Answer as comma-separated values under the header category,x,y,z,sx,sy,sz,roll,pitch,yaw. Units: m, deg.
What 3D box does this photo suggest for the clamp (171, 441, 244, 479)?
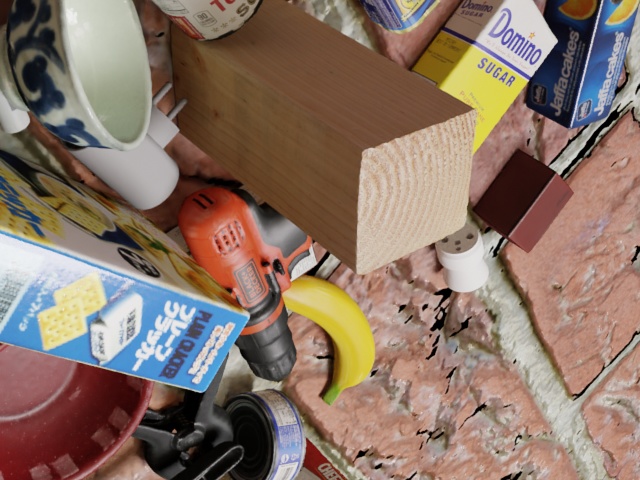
category,x,y,z,sx,sy,sz,roll,pitch,yaw
clamp,-0.153,0.238,0.855,0.210,0.164,0.036,-5,136,12

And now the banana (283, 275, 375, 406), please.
category,x,y,z,sx,sy,sz,roll,pitch,yaw
banana,0.011,0.082,0.959,0.069,0.037,0.197,-41,139,-16

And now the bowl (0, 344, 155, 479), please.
category,x,y,z,sx,sy,sz,roll,pitch,yaw
bowl,-0.201,0.107,0.762,0.161,0.055,0.162,-24,133,-29

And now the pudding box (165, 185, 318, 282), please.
category,x,y,z,sx,sy,sz,roll,pitch,yaw
pudding box,-0.060,0.007,0.837,0.113,0.039,0.090,-35,135,-24

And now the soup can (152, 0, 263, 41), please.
category,x,y,z,sx,sy,sz,roll,pitch,yaw
soup can,-0.086,-0.177,0.653,0.068,0.069,0.102,-50,141,-3

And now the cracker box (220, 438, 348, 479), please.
category,x,y,z,sx,sy,sz,roll,pitch,yaw
cracker box,-0.064,0.274,0.932,0.213,0.164,0.072,-23,134,-30

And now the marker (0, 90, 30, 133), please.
category,x,y,z,sx,sy,sz,roll,pitch,yaw
marker,-0.200,-0.115,0.628,0.020,0.020,0.121,-33,137,-21

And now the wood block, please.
category,x,y,z,sx,sy,sz,roll,pitch,yaw
wood block,-0.004,-0.076,0.696,0.090,0.206,0.090,-24,132,-30

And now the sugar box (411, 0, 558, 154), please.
category,x,y,z,sx,sy,sz,roll,pitch,yaw
sugar box,0.121,-0.129,0.902,0.176,0.048,0.093,-52,140,2

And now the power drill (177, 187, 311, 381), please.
category,x,y,z,sx,sy,sz,roll,pitch,yaw
power drill,-0.005,0.001,0.809,0.187,0.057,0.184,-38,135,-20

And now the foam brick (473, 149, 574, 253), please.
category,x,y,z,sx,sy,sz,roll,pitch,yaw
foam brick,0.198,-0.037,1.038,0.078,0.051,0.053,-53,141,2

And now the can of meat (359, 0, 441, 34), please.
category,x,y,z,sx,sy,sz,roll,pitch,yaw
can of meat,0.062,-0.214,0.775,0.102,0.058,0.083,-48,142,-4

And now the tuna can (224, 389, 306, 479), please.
category,x,y,z,sx,sy,sz,roll,pitch,yaw
tuna can,-0.052,0.174,0.930,0.033,0.086,0.086,0,118,-41

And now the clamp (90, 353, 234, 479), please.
category,x,y,z,sx,sy,sz,roll,pitch,yaw
clamp,-0.108,0.148,0.889,0.120,0.039,0.171,-29,142,-1
